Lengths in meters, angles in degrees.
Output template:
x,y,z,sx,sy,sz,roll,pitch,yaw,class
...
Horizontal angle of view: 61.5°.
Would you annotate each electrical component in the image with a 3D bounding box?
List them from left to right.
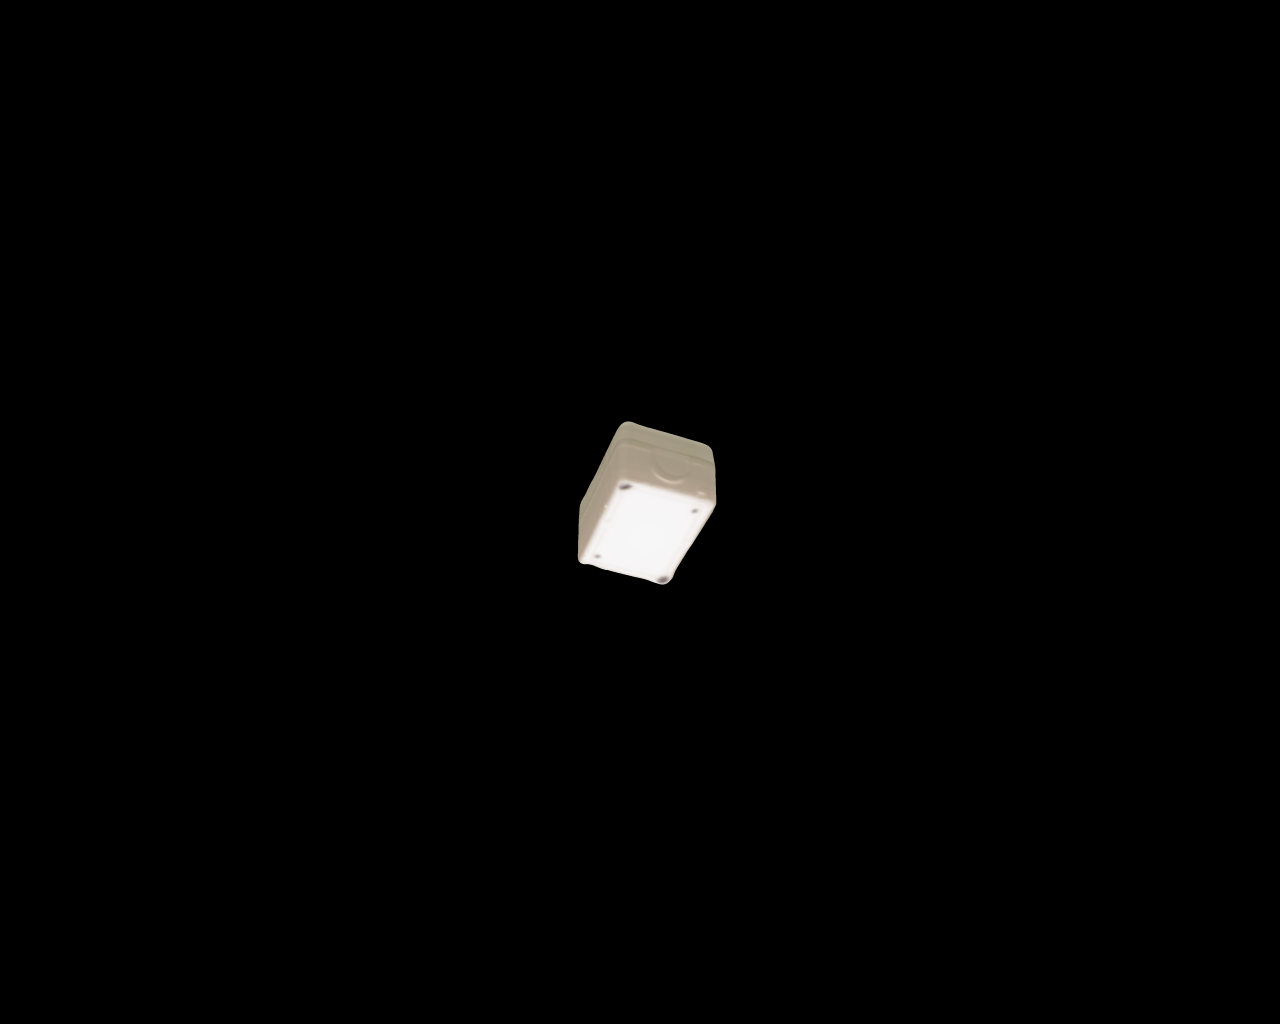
x,y,z,sx,sy,sz,roll,pitch,yaw,class
0.001,-0.003,0.650,0.062,0.061,0.096,15,-46,-15,electrical component
